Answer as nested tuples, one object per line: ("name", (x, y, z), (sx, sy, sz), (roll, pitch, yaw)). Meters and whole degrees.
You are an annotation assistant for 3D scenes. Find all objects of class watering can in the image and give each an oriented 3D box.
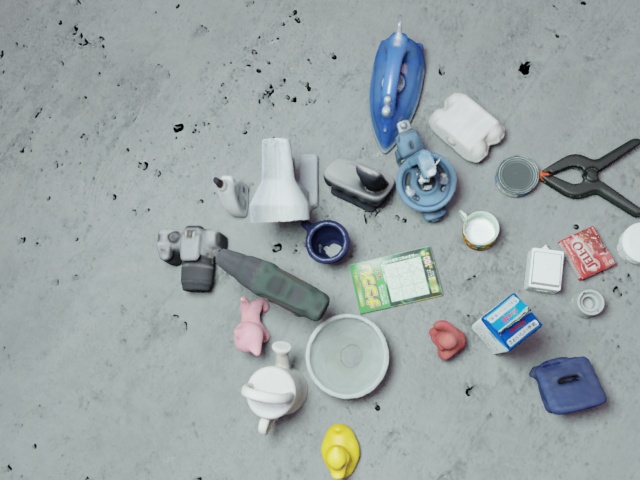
("watering can", (-0.092, 0.288, 1.112), (0.101, 0.194, 0.173), (-10, 76, 7))

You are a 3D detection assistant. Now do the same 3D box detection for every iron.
("iron", (0.157, -0.330, 1.232), (0.118, 0.141, 0.258), (8, 79, 11))

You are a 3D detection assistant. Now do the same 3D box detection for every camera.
("camera", (-0.284, 0.043, 1.245), (0.143, 0.101, 0.137), (-1, 78, 9))

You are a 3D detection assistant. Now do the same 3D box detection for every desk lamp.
("desk lamp", (-0.073, -0.112, 1.186), (0.117, 0.214, 0.203), (-3, 77, 9))

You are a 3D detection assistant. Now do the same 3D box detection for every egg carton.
("egg carton", (0.312, -0.240, 1.225), (0.150, 0.069, 0.107), (43, 88, 15))

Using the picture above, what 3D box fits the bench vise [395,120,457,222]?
("bench vise", (0.190, -0.149, 1.147), (0.121, 0.220, 0.207), (-37, 75, 0))

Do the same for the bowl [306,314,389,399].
("bowl", (0.058, 0.236, 1.161), (0.167, 0.075, 0.167), (-2, 78, 9))

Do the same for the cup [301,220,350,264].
("cup", (0.011, 0.004, 1.208), (0.117, 0.095, 0.092), (38, 86, 15))

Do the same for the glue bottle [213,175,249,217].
("glue bottle", (-0.194, -0.104, 1.225), (0.037, 0.173, 0.078), (1, 78, 10))

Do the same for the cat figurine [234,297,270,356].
("cat figurine", (-0.147, 0.179, 1.185), (0.067, 0.118, 0.128), (-9, 77, 8))

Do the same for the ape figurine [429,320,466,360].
("ape figurine", (0.251, 0.198, 1.128), (0.076, 0.092, 0.078), (11, 80, 12))

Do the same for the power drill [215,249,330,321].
("power drill", (-0.083, 0.095, 1.145), (0.229, 0.208, 0.076), (24, 83, 14))

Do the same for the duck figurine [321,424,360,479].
("duck figurine", (0.036, 0.416, 1.119), (0.077, 0.086, 0.104), (-3, 77, 9))

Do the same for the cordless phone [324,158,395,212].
("cordless phone", (0.075, -0.137, 1.181), (0.147, 0.185, 0.094), (22, 82, 13))

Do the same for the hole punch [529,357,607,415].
("hole punch", (0.464, 0.272, 1.078), (0.108, 0.091, 0.101), (-16, 76, 6))
